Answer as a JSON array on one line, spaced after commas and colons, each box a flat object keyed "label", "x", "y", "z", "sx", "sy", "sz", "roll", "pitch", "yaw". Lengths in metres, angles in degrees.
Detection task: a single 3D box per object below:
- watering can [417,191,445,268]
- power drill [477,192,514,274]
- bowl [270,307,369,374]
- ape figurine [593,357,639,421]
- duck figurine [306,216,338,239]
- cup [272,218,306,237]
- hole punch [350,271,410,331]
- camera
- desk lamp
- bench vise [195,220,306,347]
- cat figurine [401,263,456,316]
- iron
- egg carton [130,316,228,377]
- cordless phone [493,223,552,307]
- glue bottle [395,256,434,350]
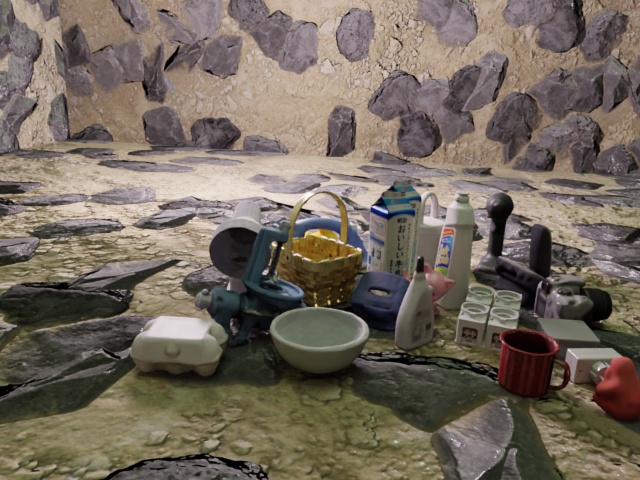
[{"label": "watering can", "x": 0.284, "y": -0.030, "z": 1.486, "sx": 0.172, "sy": 0.194, "sz": 0.101, "roll": 8, "pitch": 18, "yaw": 16}, {"label": "power drill", "x": 0.455, "y": -0.024, "z": 1.471, "sx": 0.075, "sy": 0.208, "sz": 0.230, "roll": 9, "pitch": 18, "yaw": 19}, {"label": "bowl", "x": -0.002, "y": 0.179, "z": 0.969, "sx": 0.167, "sy": 0.075, "sz": 0.167, "roll": 2, "pitch": 17, "yaw": 0}, {"label": "ape figurine", "x": 0.457, "y": 0.220, "z": 0.872, "sx": 0.078, "sy": 0.092, "sz": 0.076, "roll": 0, "pitch": 17, "yaw": -9}, {"label": "duck figurine", "x": 0.007, "y": -0.024, "z": 1.611, "sx": 0.105, "sy": 0.086, "sz": 0.077, "roll": -3, "pitch": 18, "yaw": -18}, {"label": "cup", "x": -0.075, "y": -0.005, "z": 1.521, "sx": 0.091, "sy": 0.095, "sz": 0.118, "roll": 12, "pitch": 20, "yaw": 28}, {"label": "hole punch", "x": 0.122, "y": 0.120, "z": 1.150, "sx": 0.108, "sy": 0.091, "sz": 0.101, "roll": 10, "pitch": 18, "yaw": 22}, {"label": "camera", "x": 0.525, "y": 0.128, "z": 1.166, "sx": 0.137, "sy": 0.101, "sz": 0.143, "roll": 2, "pitch": 17, "yaw": -2}, {"label": "desk lamp", "x": -0.155, "y": 0.036, "z": 1.175, "sx": 0.118, "sy": 0.214, "sz": 0.203, "roll": 2, "pitch": 17, "yaw": -2}, {"label": "bench vise", "x": -0.112, "y": 0.078, "z": 1.033, "sx": 0.208, "sy": 0.220, "sz": 0.121, "roll": -14, "pitch": 23, "yaw": -42}, {"label": "cat figurine", "x": 0.215, "y": 0.098, "z": 1.190, "sx": 0.067, "sy": 0.118, "sz": 0.127, "roll": -11, "pitch": 22, "yaw": -38}, {"label": "iron", "x": 0.013, "y": 0.005, "z": 1.423, "sx": 0.259, "sy": 0.141, "sz": 0.118, "roll": -3, "pitch": 18, "yaw": -19}, {"label": "egg carton", "x": -0.232, "y": 0.176, "z": 0.952, "sx": 0.150, "sy": 0.069, "sz": 0.107, "roll": 3, "pitch": 17, "yaw": 1}, {"label": "cordless phone", "x": 0.467, "y": 0.043, "z": 1.291, "sx": 0.094, "sy": 0.185, "sz": 0.147, "roll": -5, "pitch": 19, "yaw": -24}, {"label": "glue bottle", "x": 0.178, "y": 0.112, "z": 1.045, "sx": 0.078, "sy": 0.173, "sz": 0.037, "roll": -11, "pitch": 21, "yaw": -36}]
